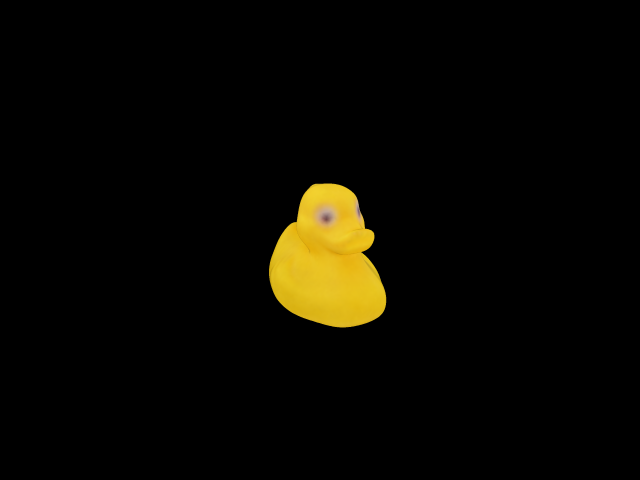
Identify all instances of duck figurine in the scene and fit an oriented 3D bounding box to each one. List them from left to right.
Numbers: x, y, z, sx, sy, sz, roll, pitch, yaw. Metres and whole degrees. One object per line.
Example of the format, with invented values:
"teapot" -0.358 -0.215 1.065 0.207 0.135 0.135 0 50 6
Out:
"duck figurine" 0.004 0.001 0.400 0.078 0.086 0.104 -13 26 -29
